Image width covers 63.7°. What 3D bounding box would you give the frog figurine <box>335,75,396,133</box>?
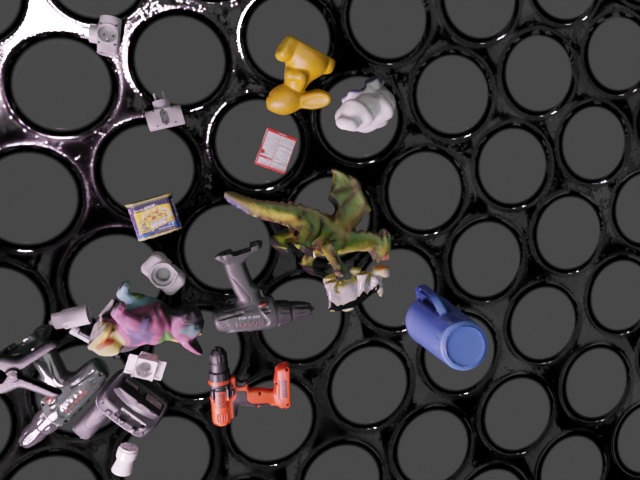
[{"bbox_3d":[0.102,-0.284,1.174,0.163,0.137,0.120,-76,-29,-45],"label":"frog figurine"}]

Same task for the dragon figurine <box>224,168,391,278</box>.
[{"bbox_3d":[0.004,-0.061,1.213,0.408,0.121,0.246,39,-113,-9],"label":"dragon figurine"}]
